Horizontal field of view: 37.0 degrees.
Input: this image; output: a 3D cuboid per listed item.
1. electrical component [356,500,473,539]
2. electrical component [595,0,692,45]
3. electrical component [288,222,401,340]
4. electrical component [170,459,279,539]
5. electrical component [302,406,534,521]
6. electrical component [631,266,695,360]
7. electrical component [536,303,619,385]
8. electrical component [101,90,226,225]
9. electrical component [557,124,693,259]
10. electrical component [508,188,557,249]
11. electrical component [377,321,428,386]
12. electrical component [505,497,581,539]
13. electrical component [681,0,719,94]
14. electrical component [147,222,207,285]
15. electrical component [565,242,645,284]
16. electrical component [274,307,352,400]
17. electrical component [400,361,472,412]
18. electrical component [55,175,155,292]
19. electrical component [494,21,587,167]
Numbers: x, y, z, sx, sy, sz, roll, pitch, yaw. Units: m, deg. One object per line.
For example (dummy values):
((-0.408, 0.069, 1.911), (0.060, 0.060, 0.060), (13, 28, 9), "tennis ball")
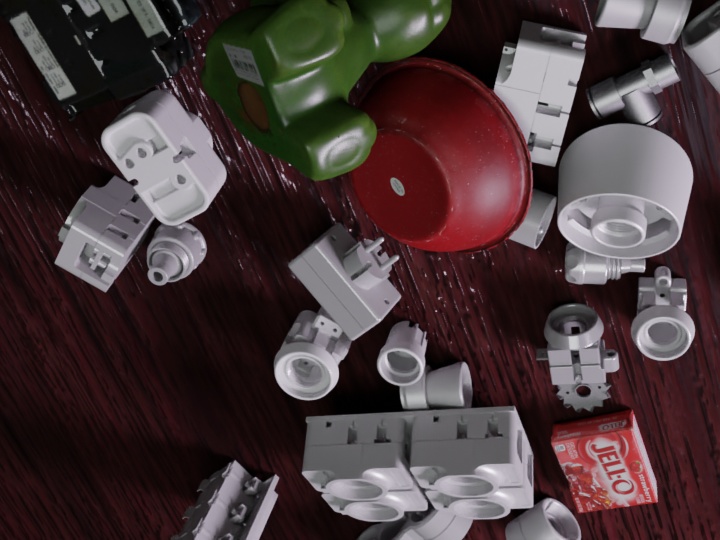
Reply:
((0.060, 0.269, 1.041), (0.074, 0.052, 0.138), (42, 121, -13), "electrical component")
((0.194, -0.182, 0.737), (0.055, 0.045, 0.045), (16, 123, 3), "electrical component")
((0.000, 0.000, 0.880), (0.076, 0.047, 0.083), (-37, 95, 36), "electrical component")
((-0.132, 0.244, 1.030), (0.079, 0.121, 0.063), (-36, 105, 29), "electrical component")
((0.054, 0.175, 0.956), (0.186, 0.060, 0.105), (-5, 147, 16), "electrical component")
((0.240, 0.040, 0.855), (0.048, 0.055, 0.066), (2, 121, 12), "electrical component")
((0.179, 0.061, 0.890), (0.066, 0.048, 0.055), (-4, 127, 16), "electrical component")
((-0.155, -0.093, 0.865), (0.054, 0.059, 0.095), (-24, 113, 25), "electrical component")
((0.196, -0.054, 0.805), (0.099, 0.064, 0.099), (11, 152, 6), "electrical component")
((0.107, -0.051, 0.837), (0.081, 0.043, 0.043), (23, 125, 17), "electrical component")
((0.038, 0.071, 0.928), (0.040, 0.046, 0.040), (6, 122, 10), "electrical component")
((0.171, 0.245, 1.000), (0.055, 0.055, 0.047), (37, 118, -10), "electrical component")
((0.275, -0.162, 0.725), (0.095, 0.053, 0.059), (-36, 108, 29), "electrical component")
((-0.162, -0.010, 0.916), (0.048, 0.062, 0.048), (6, 122, 10), "electrical component")
((0.194, -0.005, 0.852), (0.061, 0.035, 0.035), (3, 121, 8), "electrical component")
((-0.043, 0.077, 0.944), (0.058, 0.057, 0.078), (28, 123, -5), "electrical component")
((0.067, 0.104, 0.943), (0.055, 0.045, 0.045), (-7, 119, 18), "electrical component")
((-0.212, -0.034, 0.897), (0.056, 0.089, 0.050), (30, 123, -6), "electrical component")
((0.126, -0.129, 0.782), (0.056, 0.050, 0.089), (13, 123, 5), "electrical component")
